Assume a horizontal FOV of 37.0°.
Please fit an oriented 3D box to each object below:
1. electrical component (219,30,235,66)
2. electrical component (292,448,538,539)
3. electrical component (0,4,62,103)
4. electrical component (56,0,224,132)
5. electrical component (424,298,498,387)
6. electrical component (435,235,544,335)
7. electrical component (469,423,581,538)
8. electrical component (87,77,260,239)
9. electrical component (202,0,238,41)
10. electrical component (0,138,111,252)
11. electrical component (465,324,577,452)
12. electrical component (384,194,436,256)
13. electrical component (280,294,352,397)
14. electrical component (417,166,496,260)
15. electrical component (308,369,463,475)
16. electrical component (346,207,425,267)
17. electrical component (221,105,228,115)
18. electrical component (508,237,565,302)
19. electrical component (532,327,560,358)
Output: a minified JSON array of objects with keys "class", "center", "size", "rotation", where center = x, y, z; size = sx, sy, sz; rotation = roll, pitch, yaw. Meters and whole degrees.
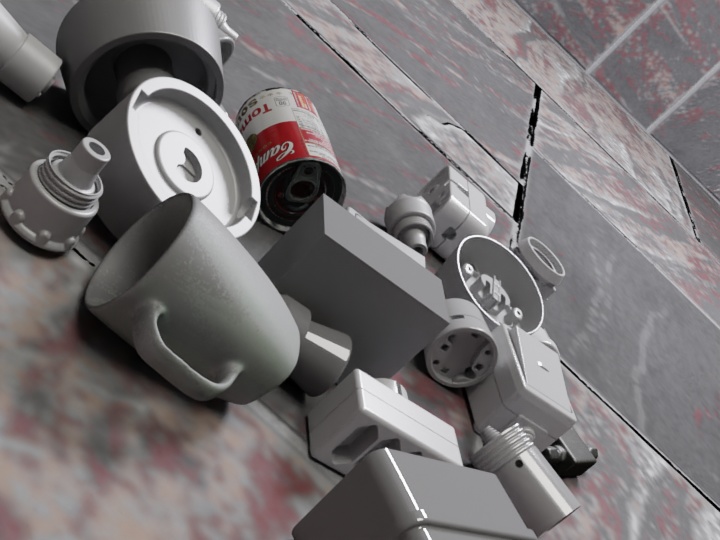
[{"class":"electrical component","center":[-0.138,-0.196,0.899],"size":[0.055,0.045,0.045],"rotation":[50,23,14]},{"class":"electrical component","center":[0.032,0.146,0.563],"size":[0.113,0.078,0.057],"rotation":[22,28,-44]},{"class":"electrical component","center":[-0.218,-0.135,0.663],"size":[0.065,0.044,0.044],"rotation":[40,22,-25]},{"class":"electrical component","center":[-0.140,-0.126,0.700],"size":[0.108,0.108,0.060],"rotation":[24,36,-42]},{"class":"electrical component","center":[0.074,0.054,0.827],"size":[0.055,0.055,0.047],"rotation":[35,21,-23]},{"class":"electrical component","center":[0.108,0.024,0.921],"size":[0.099,0.064,0.099],"rotation":[37,23,-19]},{"class":"electrical component","center":[0.112,0.144,0.750],"size":[0.081,0.043,0.043],"rotation":[53,23,18]},{"class":"electrical component","center":[-0.120,-0.056,0.657],"size":[0.108,0.060,0.108],"rotation":[36,40,-38]},{"class":"electrical component","center":[-0.137,-0.227,0.969],"size":[0.061,0.035,0.035],"rotation":[36,24,-27]},{"class":"electrical component","center":[-0.159,-0.044,0.578],"size":[0.048,0.062,0.048],"rotation":[37,24,-19]},{"class":"electrical component","center":[0.124,0.096,0.830],"size":[0.062,0.061,0.096],"rotation":[33,25,-27]},{"class":"electrical component","center":[0.045,-0.035,0.944],"size":[0.043,0.043,0.062],"rotation":[32,27,-29]},{"class":"electrical component","center":[-0.039,0.045,0.656],"size":[0.055,0.045,0.045],"rotation":[35,24,-22]},{"class":"electrical component","center":[0.090,-0.050,1.034],"size":[0.059,0.054,0.095],"rotation":[39,23,-15]},{"class":"electrical component","center":[0.013,0.092,0.662],"size":[0.083,0.047,0.075],"rotation":[34,25,-26]},{"class":"electrical component","center":[0.000,0.000,0.780],"size":[0.096,0.061,0.061],"rotation":[38,23,-17]},{"class":"electrical component","center":[-0.130,-0.125,0.806],"size":[0.061,0.035,0.035],"rotation":[45,22,6]},{"class":"electrical component","center":[0.165,0.005,1.064],"size":[0.078,0.057,0.058],"rotation":[25,30,-40]},{"class":"electrical component","center":[0.154,0.071,0.958],"size":[0.040,0.040,0.046],"rotation":[38,17,-17]}]
